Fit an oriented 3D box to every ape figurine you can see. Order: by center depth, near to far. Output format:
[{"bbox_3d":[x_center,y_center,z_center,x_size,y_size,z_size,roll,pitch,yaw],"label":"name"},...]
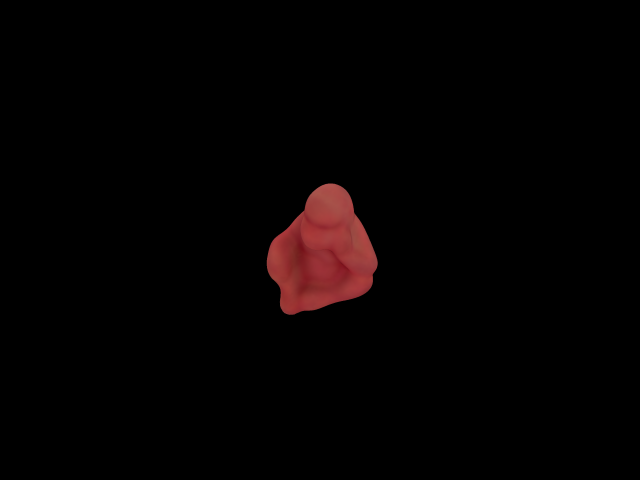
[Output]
[{"bbox_3d":[0.004,0.001,0.400,0.077,0.092,0.076,19,46,19],"label":"ape figurine"}]
